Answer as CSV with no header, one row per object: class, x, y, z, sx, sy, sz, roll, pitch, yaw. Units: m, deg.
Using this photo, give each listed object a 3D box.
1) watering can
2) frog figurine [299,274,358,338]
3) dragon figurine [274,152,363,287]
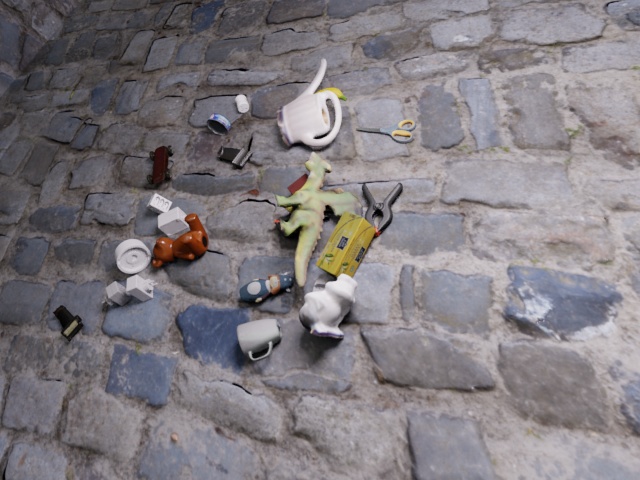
watering can,-0.041,-0.450,1.745,0.102,0.223,0.355,48,-150,-58
frog figurine,0.021,0.158,1.294,0.123,0.136,0.160,5,78,59
dragon figurine,0.004,-0.074,1.461,0.120,0.243,0.418,84,171,-62
